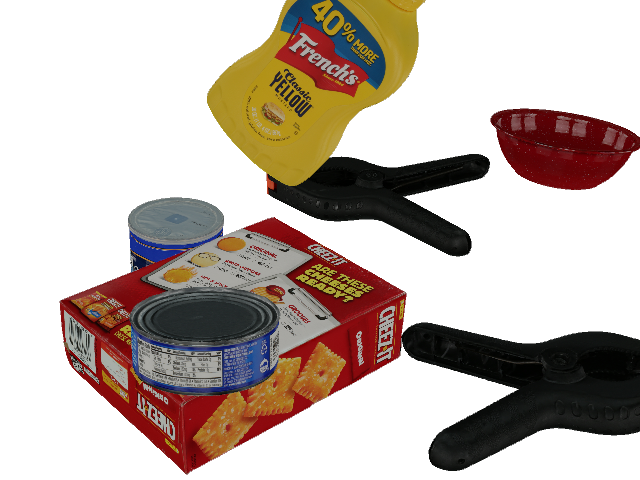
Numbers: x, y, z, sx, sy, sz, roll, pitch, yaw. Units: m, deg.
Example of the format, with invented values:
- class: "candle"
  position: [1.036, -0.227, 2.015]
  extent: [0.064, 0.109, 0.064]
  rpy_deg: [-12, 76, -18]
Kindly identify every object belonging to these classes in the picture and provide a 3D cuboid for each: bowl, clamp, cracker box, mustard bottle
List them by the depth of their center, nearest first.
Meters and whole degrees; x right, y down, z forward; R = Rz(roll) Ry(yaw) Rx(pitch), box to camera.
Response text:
- class: "clamp"
  position: [0.131, 0.089, 0.611]
  extent: [0.171, 0.039, 0.120]
  rpy_deg: [-1, 36, 6]
- class: "mustard bottle"
  position: [0.010, -0.128, 0.729]
  extent: [0.192, 0.096, 0.058]
  rpy_deg: [-43, 0, 34]
- class: "cracker box"
  position: [-0.066, 0.071, 0.825]
  extent: [0.213, 0.072, 0.164]
  rpy_deg: [-23, 38, -36]
- class: "clamp"
  position: [0.055, -0.049, 0.992]
  extent: [0.210, 0.036, 0.164]
  rpy_deg: [10, 32, 18]
- class: "bowl"
  position: [0.260, -0.095, 1.152]
  extent: [0.162, 0.055, 0.162]
  rpy_deg: [6, 22, -2]

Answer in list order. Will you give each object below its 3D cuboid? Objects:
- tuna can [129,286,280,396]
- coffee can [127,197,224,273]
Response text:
- class: "tuna can"
  position: [-0.066, 0.057, 0.613]
  extent: [0.086, 0.034, 0.086]
  rpy_deg: [1, 18, 0]
- class: "coffee can"
  position: [-0.158, 0.037, 1.174]
  extent: [0.103, 0.140, 0.103]
  rpy_deg: [2, 27, -1]
